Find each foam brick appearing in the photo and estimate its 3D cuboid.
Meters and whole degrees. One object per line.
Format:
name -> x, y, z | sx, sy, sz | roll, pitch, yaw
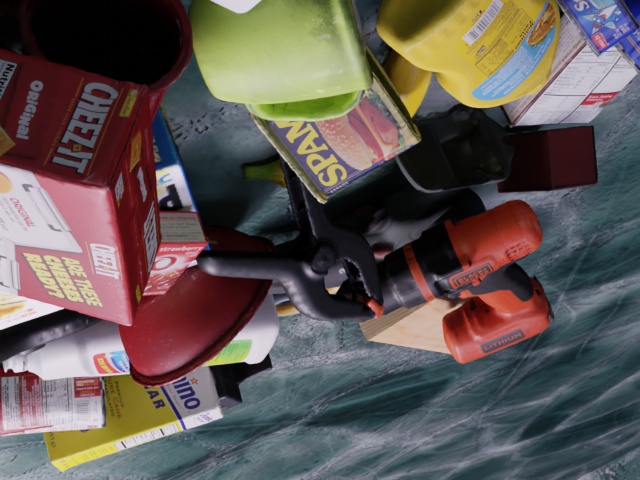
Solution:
foam brick -> 0.195, -0.070, 0.925 | 0.052, 0.051, 0.078 | -9, -176, -26

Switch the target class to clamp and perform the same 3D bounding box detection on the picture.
clamp -> -0.256, 0.078, 0.888 | 0.209, 0.036, 0.165 | -24, -170, -37
clamp -> -0.005, 0.001, 0.824 | 0.171, 0.039, 0.120 | 31, 91, -38

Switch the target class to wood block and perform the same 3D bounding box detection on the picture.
wood block -> 0.122, 0.056, 1.122 | 0.090, 0.091, 0.205 | -34, 152, 25

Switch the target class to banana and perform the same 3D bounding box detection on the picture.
banana -> 0.028, -0.087, 0.807 | 0.069, 0.037, 0.198 | 8, 143, -46

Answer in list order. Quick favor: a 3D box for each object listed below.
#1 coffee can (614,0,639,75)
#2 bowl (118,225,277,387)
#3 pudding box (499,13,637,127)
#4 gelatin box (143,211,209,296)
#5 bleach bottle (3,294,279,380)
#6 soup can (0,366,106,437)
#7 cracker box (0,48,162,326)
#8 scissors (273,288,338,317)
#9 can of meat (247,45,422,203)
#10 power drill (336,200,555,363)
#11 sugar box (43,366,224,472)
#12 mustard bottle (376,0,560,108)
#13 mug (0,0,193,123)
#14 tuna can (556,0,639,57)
coffee can -> 0.276, -0.174, 0.726 | 0.102, 0.103, 0.141 | 4, 141, -43
bowl -> -0.113, 0.040, 0.874 | 0.162, 0.162, 0.055 | -31, 118, 22
pudding box -> 0.205, -0.137, 0.845 | 0.089, 0.039, 0.114 | -5, 150, -30
gelatin box -> -0.132, 0.011, 0.726 | 0.089, 0.030, 0.073 | -1, 149, -37
bleach bottle -> -0.170, 0.093, 1.005 | 0.250, 0.068, 0.103 | -8, 156, -21
soup can -> -0.259, 0.151, 1.025 | 0.102, 0.068, 0.069 | -3, 152, -13
cracker box -> -0.197, -0.040, 0.569 | 0.213, 0.072, 0.164 | 14, 153, 2
scissors -> 0.016, 0.063, 1.144 | 0.096, 0.016, 0.201 | -31, 154, 25
can of meat -> 0.010, -0.088, 0.735 | 0.084, 0.057, 0.102 | -30, 126, 14
power drill -> 0.122, 0.049, 0.946 | 0.184, 0.057, 0.187 | -24, 150, 12
sugar box -> -0.196, 0.162, 1.091 | 0.176, 0.093, 0.048 | -19, 157, -5
mustard bottle -> 0.116, -0.141, 0.731 | 0.096, 0.058, 0.191 | -52, 149, 10
mug -> -0.137, -0.101, 0.598 | 0.117, 0.093, 0.082 | 18, 149, -13
tuna can -> 0.172, -0.164, 0.699 | 0.034, 0.086, 0.086 | -33, 154, 20
